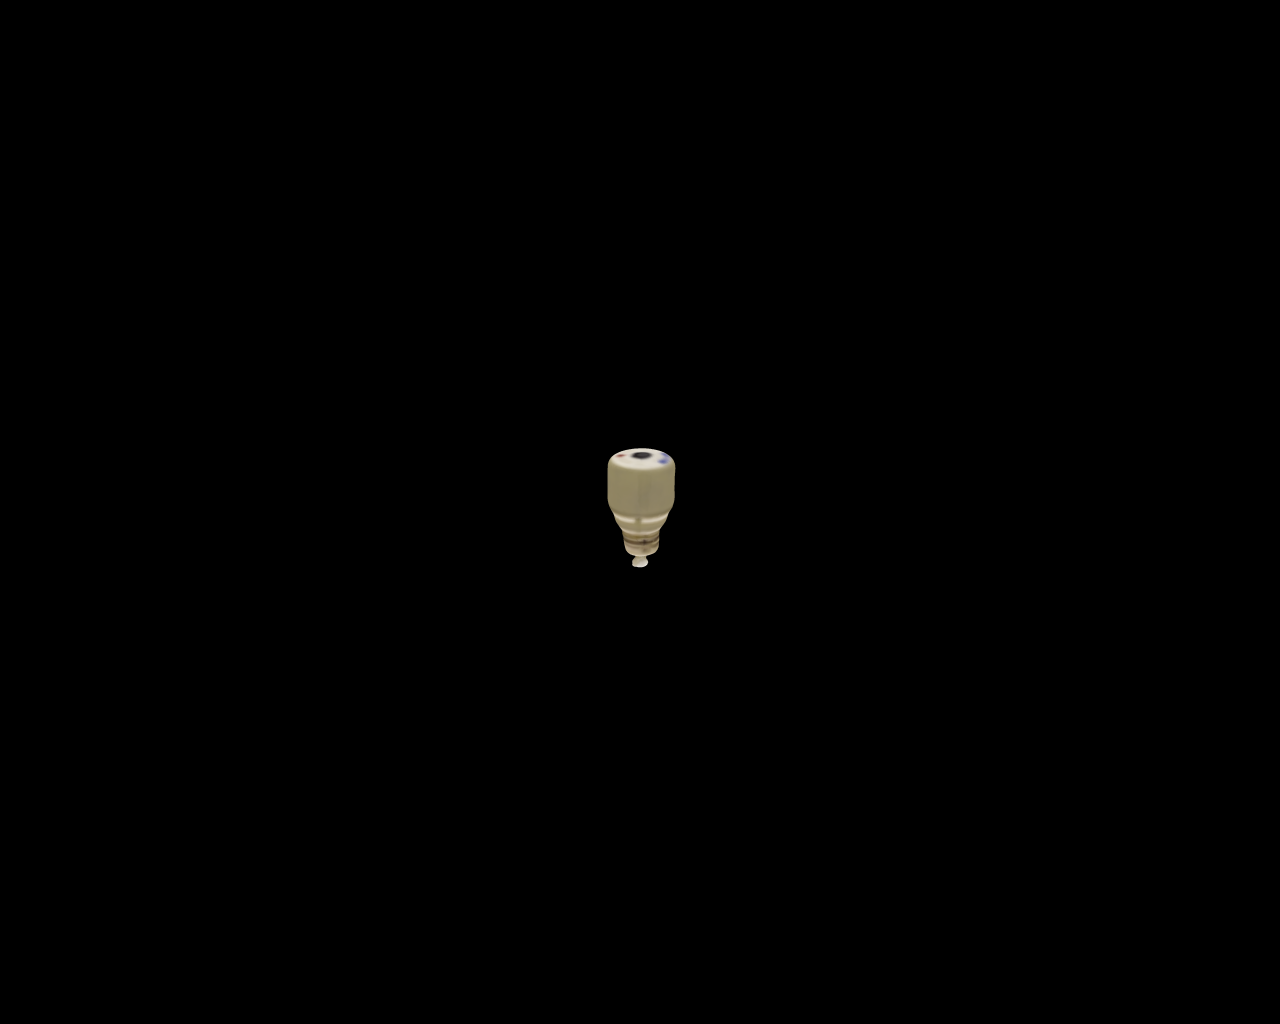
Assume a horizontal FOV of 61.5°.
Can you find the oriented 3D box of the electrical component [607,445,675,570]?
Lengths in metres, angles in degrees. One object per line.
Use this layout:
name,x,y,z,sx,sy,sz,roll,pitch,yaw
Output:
electrical component,0.001,-0.003,0.650,0.040,0.078,0.040,0,23,0
